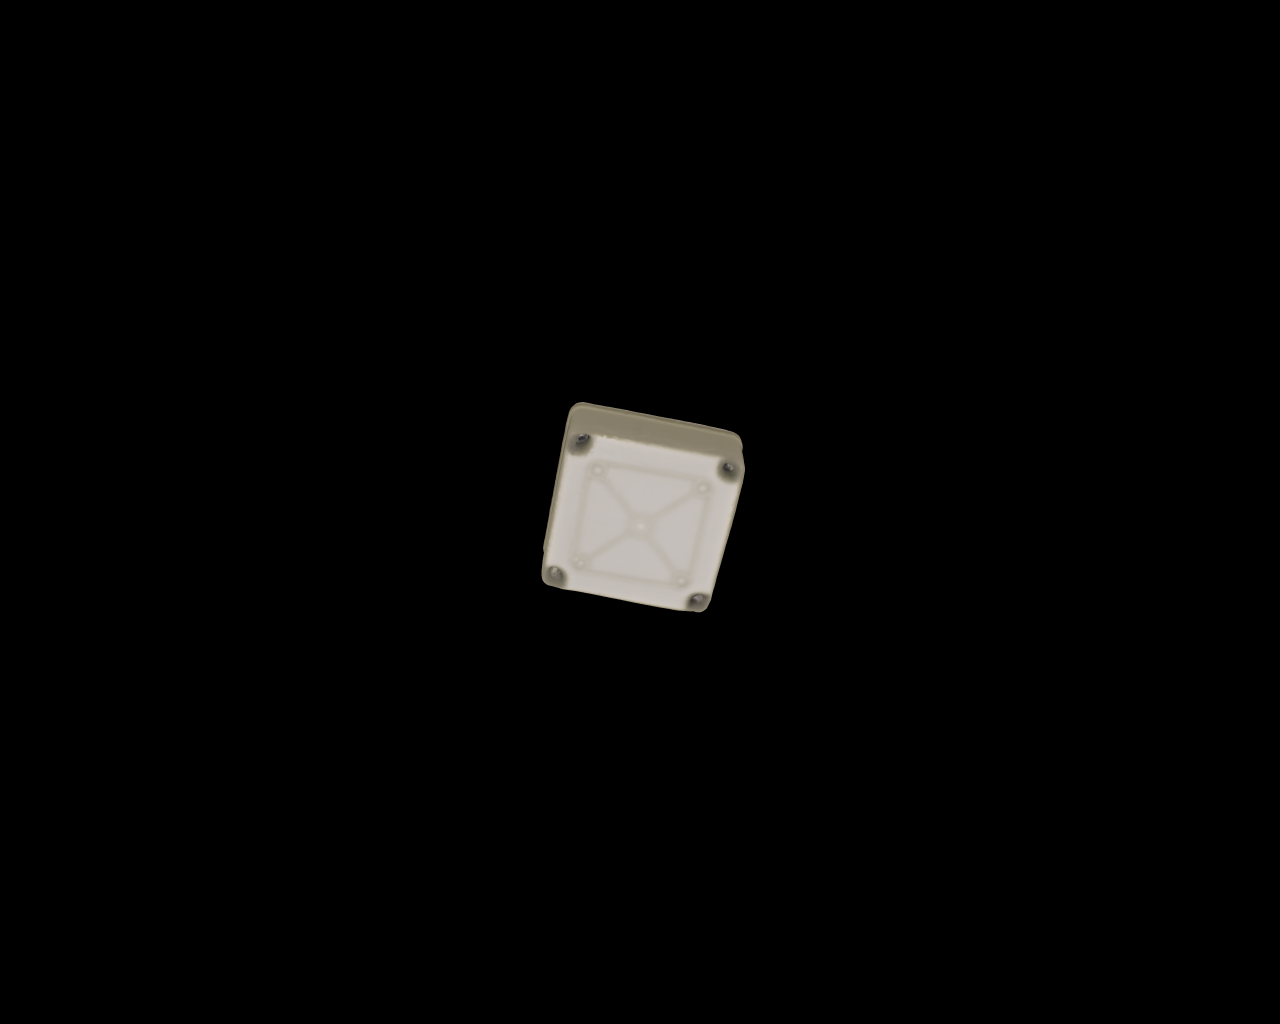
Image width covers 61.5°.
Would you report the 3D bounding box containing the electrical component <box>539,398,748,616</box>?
[{"bbox_3d":[0.001,-0.003,0.650,0.109,0.108,0.056,11,24,-5],"label":"electrical component"}]
